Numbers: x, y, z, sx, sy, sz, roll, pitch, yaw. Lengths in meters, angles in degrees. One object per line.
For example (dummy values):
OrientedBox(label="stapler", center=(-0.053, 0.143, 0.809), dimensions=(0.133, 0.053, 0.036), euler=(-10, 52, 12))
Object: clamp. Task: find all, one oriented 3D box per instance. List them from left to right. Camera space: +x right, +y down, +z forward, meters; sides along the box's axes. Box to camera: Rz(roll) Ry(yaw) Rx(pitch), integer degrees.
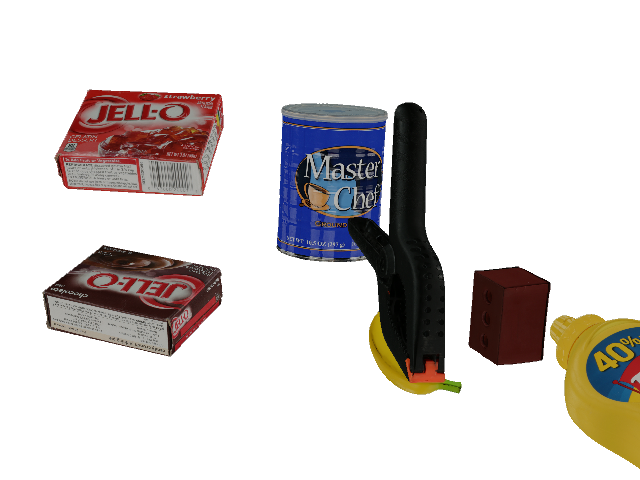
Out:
OrientedBox(label="clamp", center=(0.066, 0.009, 0.826), dimensions=(0.036, 0.210, 0.165), euler=(1, -42, -15))

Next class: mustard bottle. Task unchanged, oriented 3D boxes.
OrientedBox(label="mustard bottle", center=(0.202, 0.095, 0.627), dimensions=(0.096, 0.058, 0.192), euler=(-20, 31, -21))

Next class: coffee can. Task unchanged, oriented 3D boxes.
OrientedBox(label="coffee can", center=(0.010, -0.059, 1.046), dimensions=(0.103, 0.140, 0.103), euler=(3, 13, -1))

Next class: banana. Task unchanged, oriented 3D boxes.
OrientedBox(label="banana", center=(0.091, 0.128, 1.231), dimensions=(0.069, 0.037, 0.198), euler=(7, 23, -22))

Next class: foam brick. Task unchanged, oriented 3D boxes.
OrientedBox(label="foam brick", center=(0.173, 0.069, 0.985), dimensions=(0.051, 0.078, 0.053), euler=(-6, 18, -24))

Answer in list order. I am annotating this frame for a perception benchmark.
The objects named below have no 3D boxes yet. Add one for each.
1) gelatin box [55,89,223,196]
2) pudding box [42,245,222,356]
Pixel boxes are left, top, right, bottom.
OrientedBox(label="gelatin box", center=(-0.110, -0.062, 0.659), dimensions=(0.089, 0.030, 0.073), euler=(4, 40, 5))
OrientedBox(label="pudding box", center=(-0.147, 0.046, 0.843), dimensions=(0.114, 0.039, 0.090), euler=(8, 26, 19))
